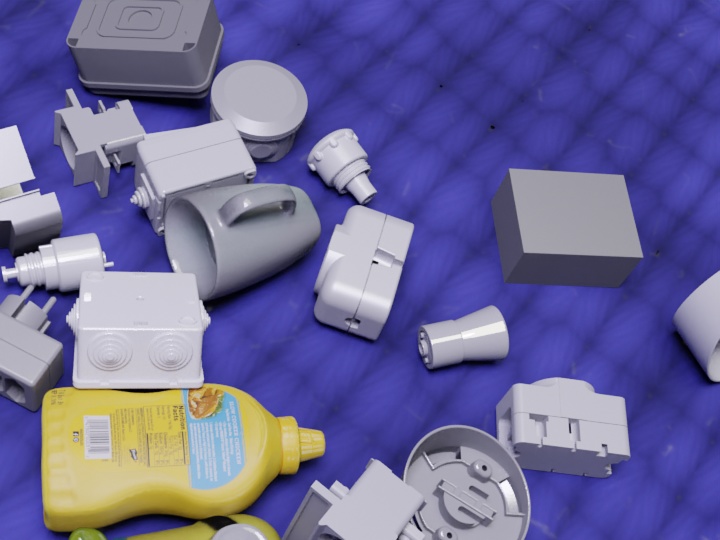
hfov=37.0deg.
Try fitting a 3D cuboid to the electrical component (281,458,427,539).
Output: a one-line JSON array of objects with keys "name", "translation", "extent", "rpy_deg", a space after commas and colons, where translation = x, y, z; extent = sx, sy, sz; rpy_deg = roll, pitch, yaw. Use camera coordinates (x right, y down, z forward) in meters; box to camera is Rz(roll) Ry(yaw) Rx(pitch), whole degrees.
[{"name": "electrical component", "translation": [-0.005, 0.177, 0.700], "extent": [0.079, 0.121, 0.063], "rpy_deg": [37, 55, 9]}]

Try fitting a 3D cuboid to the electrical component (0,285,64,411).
[{"name": "electrical component", "translation": [-0.246, 0.043, 0.762], "extent": [0.083, 0.047, 0.075], "rpy_deg": [27, 57, 3]}]

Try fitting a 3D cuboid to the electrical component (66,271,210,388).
[{"name": "electrical component", "translation": [-0.157, 0.040, 0.764], "extent": [0.100, 0.048, 0.099], "rpy_deg": [1, 27, -14]}]

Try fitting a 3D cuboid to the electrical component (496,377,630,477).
[{"name": "electrical component", "translation": [0.153, 0.119, 0.818], "extent": [0.089, 0.050, 0.055], "rpy_deg": [8, 58, -9]}]

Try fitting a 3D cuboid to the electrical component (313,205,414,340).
[{"name": "electrical component", "translation": [0.000, 0.000, 0.848], "extent": [0.059, 0.053, 0.095], "rpy_deg": [19, 57, -3]}]

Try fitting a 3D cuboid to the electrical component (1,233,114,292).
[{"name": "electrical component", "translation": [-0.225, -0.003, 0.799], "extent": [0.078, 0.040, 0.040], "rpy_deg": [-10, 63, -20]}]

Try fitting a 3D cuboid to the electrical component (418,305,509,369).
[{"name": "electrical component", "translation": [0.078, 0.055, 0.843], "extent": [0.065, 0.044, 0.044], "rpy_deg": [-11, 63, -15]}]

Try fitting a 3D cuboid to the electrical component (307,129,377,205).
[{"name": "electrical component", "translation": [-0.011, -0.084, 0.903], "extent": [0.048, 0.048, 0.062], "rpy_deg": [-32, 78, -28]}]

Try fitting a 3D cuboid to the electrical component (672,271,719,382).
[{"name": "electrical component", "translation": [0.309, 0.037, 0.882], "extent": [0.099, 0.099, 0.064], "rpy_deg": [-22, 61, -25]}]

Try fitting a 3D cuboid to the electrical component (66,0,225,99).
[{"name": "electrical component", "translation": [-0.177, -0.190, 0.898], "extent": [0.113, 0.057, 0.078], "rpy_deg": [4, 57, 9]}]

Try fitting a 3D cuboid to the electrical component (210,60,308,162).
[{"name": "electrical component", "translation": [-0.087, -0.133, 0.907], "extent": [0.080, 0.051, 0.080], "rpy_deg": [6, 58, -11]}]

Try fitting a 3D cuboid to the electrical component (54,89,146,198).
[{"name": "electrical component", "translation": [-0.208, -0.105, 0.865], "extent": [0.064, 0.042, 0.081], "rpy_deg": [-19, 67, -25]}]

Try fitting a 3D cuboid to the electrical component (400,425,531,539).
[{"name": "electrical component", "translation": [0.071, 0.166, 0.760], "extent": [0.099, 0.064, 0.099], "rpy_deg": [6, 58, -11]}]

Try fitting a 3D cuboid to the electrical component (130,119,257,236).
[{"name": "electrical component", "translation": [-0.139, -0.075, 0.853], "extent": [0.096, 0.061, 0.061], "rpy_deg": [-18, 67, -23]}]
